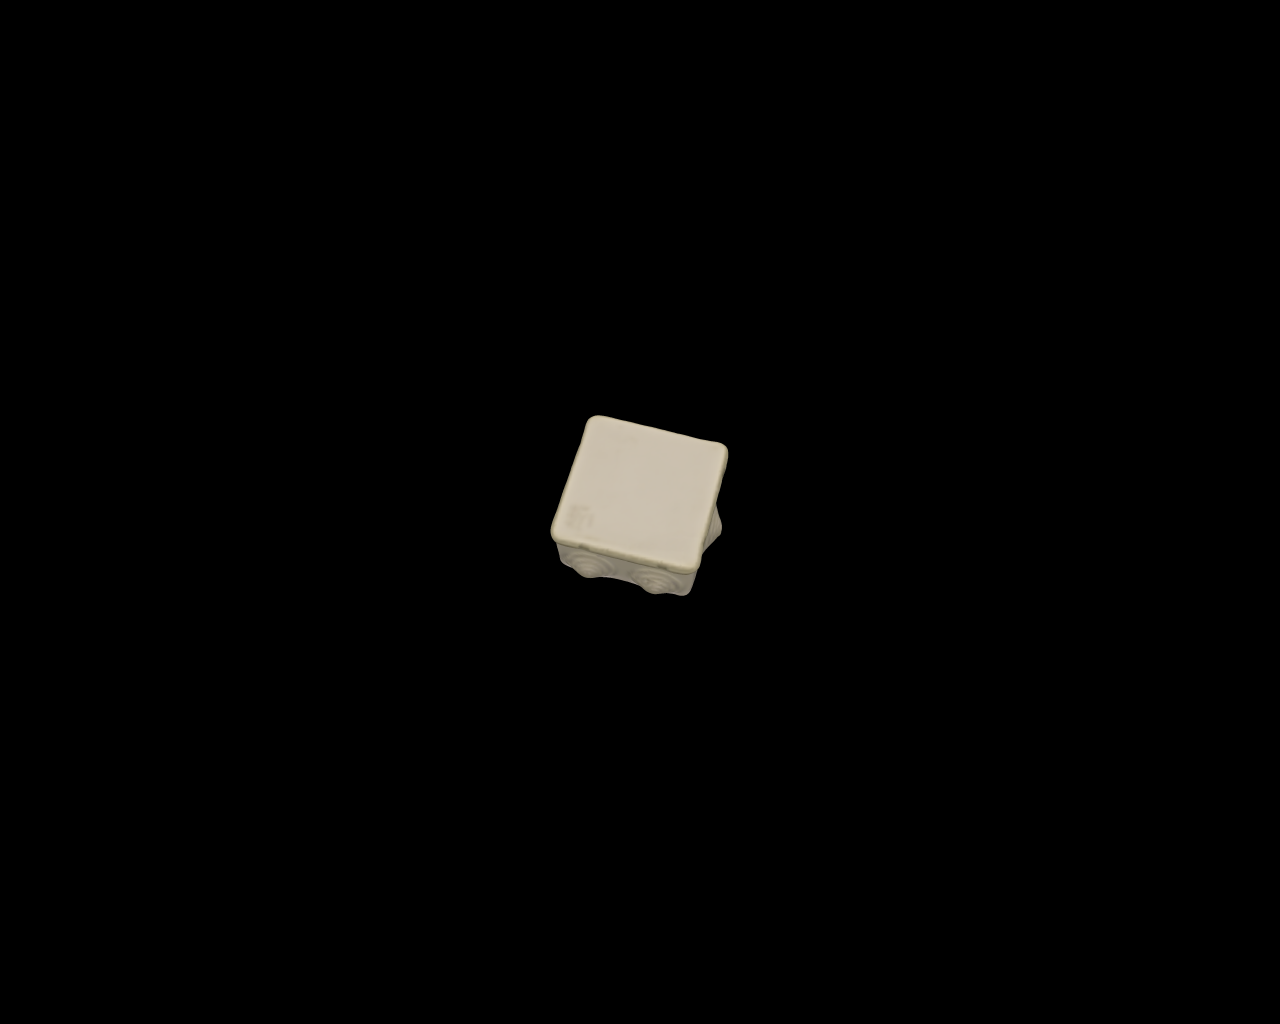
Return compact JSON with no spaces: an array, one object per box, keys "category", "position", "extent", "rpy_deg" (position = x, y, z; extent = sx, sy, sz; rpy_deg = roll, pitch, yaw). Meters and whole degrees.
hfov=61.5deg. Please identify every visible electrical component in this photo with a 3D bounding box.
[{"category":"electrical component","position":[0.001,-0.003,0.650],"extent":[0.100,0.100,0.048],"rpy_deg":[14,-26,7]}]
